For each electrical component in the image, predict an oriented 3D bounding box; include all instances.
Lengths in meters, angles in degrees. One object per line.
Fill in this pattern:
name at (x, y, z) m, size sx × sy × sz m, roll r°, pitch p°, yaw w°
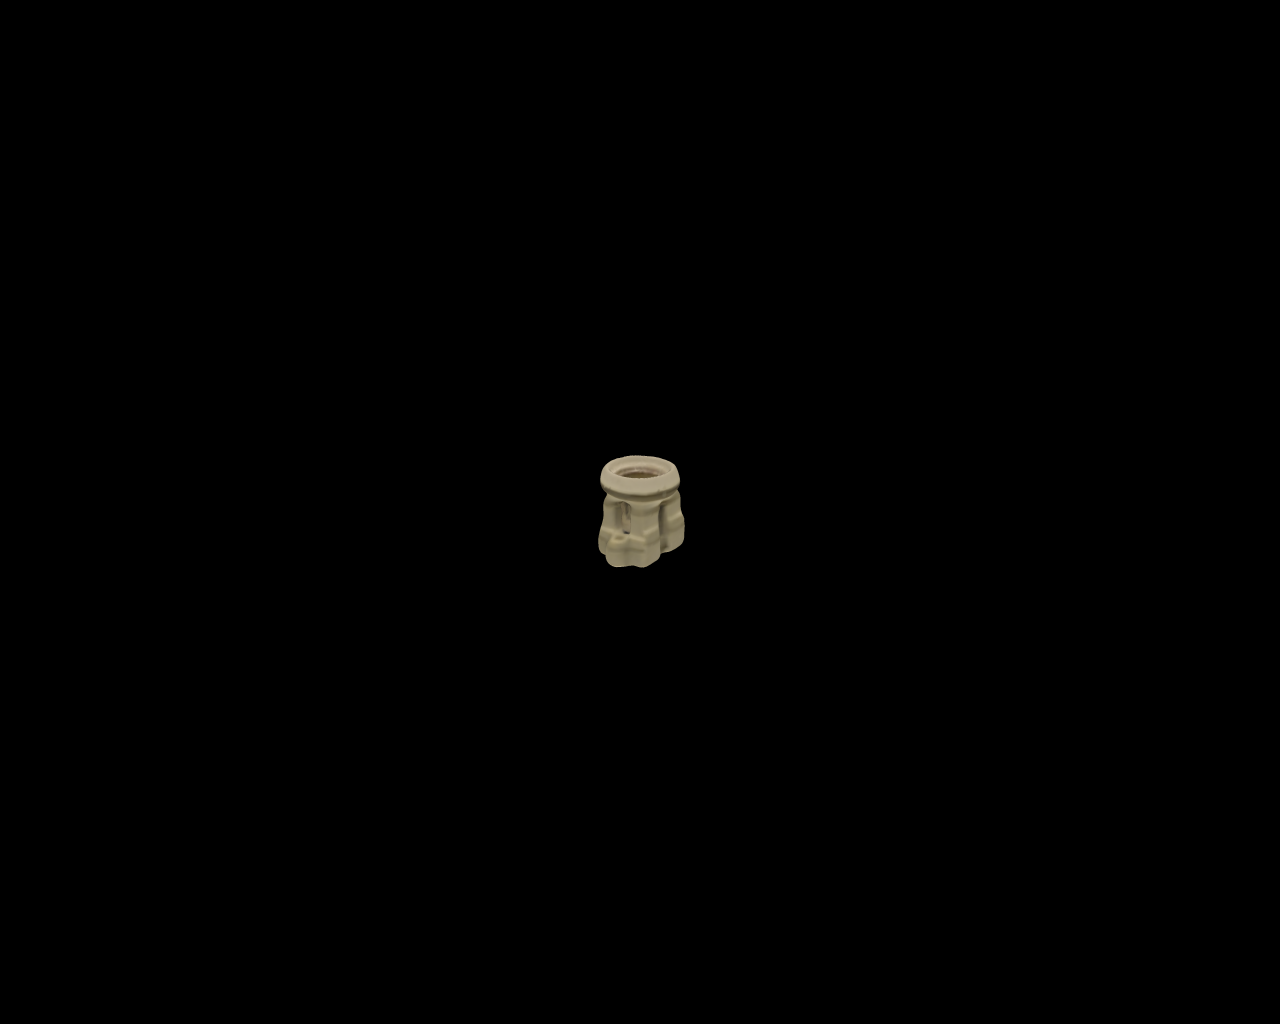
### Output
electrical component at (0.001, -0.003, 0.650) m, size 0.048 × 0.055 × 0.066 m, roll 17°, pitch 29°, yaw 32°
